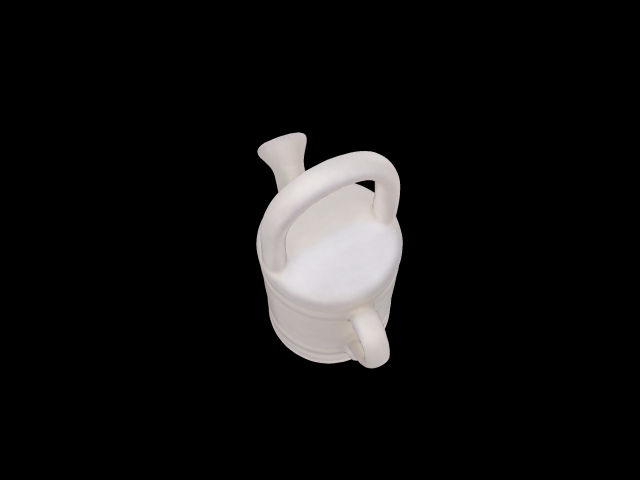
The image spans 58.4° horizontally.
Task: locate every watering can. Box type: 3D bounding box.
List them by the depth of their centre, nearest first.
[{"bbox_3d":[0.002,0.002,0.399,0.172,0.194,0.101,41,68,21],"label":"watering can"}]
